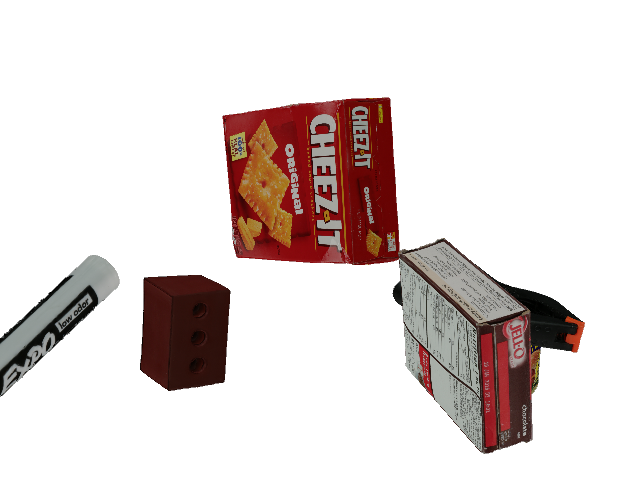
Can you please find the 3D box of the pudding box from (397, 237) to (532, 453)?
[{"bbox_3d":[0.087,0.062,0.653,0.039,0.090,0.114,-14,27,-18],"label":"pudding box"}]

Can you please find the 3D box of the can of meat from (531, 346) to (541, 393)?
[{"bbox_3d":[0.212,0.131,1.190,0.058,0.084,0.101,8,13,25],"label":"can of meat"}]

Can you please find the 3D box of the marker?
[{"bbox_3d":[-0.128,0.049,0.442,0.020,0.020,0.121,0,35,39],"label":"marker"}]

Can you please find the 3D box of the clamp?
[{"bbox_3d":[0.165,0.056,0.995,0.172,0.039,0.120,20,31,19],"label":"clamp"}]

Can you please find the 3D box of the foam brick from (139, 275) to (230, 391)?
[{"bbox_3d":[-0.107,0.070,0.837,0.052,0.078,0.051,-4,14,-34],"label":"foam brick"}]

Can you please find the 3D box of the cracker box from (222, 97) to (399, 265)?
[{"bbox_3d":[-0.015,-0.060,1.122,0.071,0.164,0.214,-8,6,-37],"label":"cracker box"}]
